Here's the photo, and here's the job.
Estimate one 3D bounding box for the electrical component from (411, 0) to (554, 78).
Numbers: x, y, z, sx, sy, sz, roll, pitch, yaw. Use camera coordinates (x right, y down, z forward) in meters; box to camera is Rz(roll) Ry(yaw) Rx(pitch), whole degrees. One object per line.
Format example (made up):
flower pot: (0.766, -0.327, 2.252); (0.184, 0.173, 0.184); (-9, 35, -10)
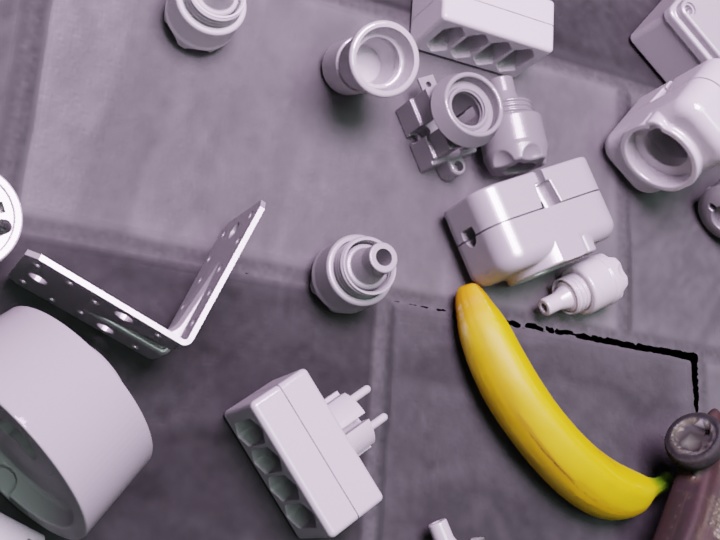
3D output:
electrical component: (0.082, -0.180, 0.714); (0.083, 0.047, 0.075); (11, 72, -23)

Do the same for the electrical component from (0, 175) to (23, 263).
electrical component: (-0.200, -0.021, 0.536); (0.055, 0.047, 0.055); (7, 74, -24)

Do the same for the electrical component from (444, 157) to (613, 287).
electrical component: (0.109, -0.027, 0.682); (0.095, 0.054, 0.059); (-19, 83, -28)

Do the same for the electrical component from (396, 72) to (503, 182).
electrical component: (0.058, -0.094, 0.675); (0.048, 0.055, 0.066); (-20, 86, -29)

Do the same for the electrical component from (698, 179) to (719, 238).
electrical component: (0.278, -0.053, 0.779); (0.048, 0.048, 0.062); (52, 55, -6)

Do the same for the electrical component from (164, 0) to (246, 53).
electrical component: (-0.085, -0.154, 0.618); (0.043, 0.062, 0.043); (7, 74, -25)

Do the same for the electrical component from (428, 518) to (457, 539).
electrical component: (0.056, 0.173, 0.618); (0.035, 0.035, 0.061); (-20, 84, -29)

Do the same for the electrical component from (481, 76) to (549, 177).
electrical component: (0.098, -0.095, 0.702); (0.043, 0.043, 0.062); (-5, 77, -27)

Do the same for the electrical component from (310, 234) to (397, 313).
electrical component: (0.000, 0.000, 0.619); (0.043, 0.062, 0.043); (7, 74, -24)

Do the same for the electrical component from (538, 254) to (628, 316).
electrical component: (0.143, 0.014, 0.701); (0.061, 0.035, 0.035); (-23, 87, -26)

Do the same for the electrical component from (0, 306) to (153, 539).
electrical component: (-0.146, 0.067, 0.509); (0.108, 0.108, 0.060); (50, 56, -6)

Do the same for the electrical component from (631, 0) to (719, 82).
electrical component: (0.275, -0.172, 0.800); (0.108, 0.056, 0.108); (47, 62, -8)

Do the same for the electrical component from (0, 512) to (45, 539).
electrical component: (-0.180, 0.132, 0.512); (0.046, 0.040, 0.040); (34, 65, -21)

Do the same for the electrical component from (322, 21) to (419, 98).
electrical component: (0.003, -0.125, 0.651); (0.044, 0.065, 0.044); (-2, 96, -22)

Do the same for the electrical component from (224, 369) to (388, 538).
electrical component: (-0.018, 0.092, 0.596); (0.076, 0.047, 0.083); (-32, 92, -29)

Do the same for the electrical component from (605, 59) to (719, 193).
electrical component: (0.216, -0.093, 0.729); (0.053, 0.095, 0.059); (47, 62, -8)
